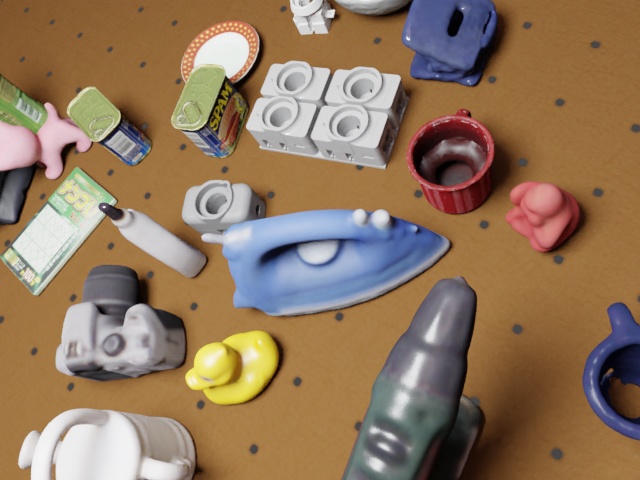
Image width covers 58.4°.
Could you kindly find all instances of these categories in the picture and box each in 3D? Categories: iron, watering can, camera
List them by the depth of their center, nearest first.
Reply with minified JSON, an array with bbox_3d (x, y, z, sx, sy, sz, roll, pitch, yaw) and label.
[{"bbox_3d":[-0.226,0.230,0.590,0.172,0.194,0.101,-21,63,11],"label":"watering can"},{"bbox_3d":[0.006,0.002,0.631,0.257,0.142,0.118,-11,65,15],"label":"iron"},{"bbox_3d":[-0.252,0.097,0.708,0.143,0.101,0.137,-12,65,15],"label":"camera"}]

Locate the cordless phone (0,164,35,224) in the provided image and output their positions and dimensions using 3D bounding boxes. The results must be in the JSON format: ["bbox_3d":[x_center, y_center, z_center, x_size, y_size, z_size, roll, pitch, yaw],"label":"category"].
[{"bbox_3d":[-0.532,-0.106,0.843,0.094,0.185,0.147,-5,67,18],"label":"cordless phone"}]

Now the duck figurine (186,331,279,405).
[{"bbox_3d":[-0.102,0.139,0.645,0.104,0.086,0.077,-35,61,4],"label":"duck figurine"}]

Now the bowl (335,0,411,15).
[{"bbox_3d":[0.086,-0.372,0.794,0.167,0.075,0.167,-7,67,17],"label":"bowl"}]

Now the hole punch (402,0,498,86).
[{"bbox_3d":[0.164,-0.261,0.711,0.100,0.091,0.109,15,75,25],"label":"hole punch"}]

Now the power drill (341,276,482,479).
[{"bbox_3d":[0.087,0.161,0.498,0.075,0.209,0.230,20,76,26],"label":"power drill"}]

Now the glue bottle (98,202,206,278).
[{"bbox_3d":[-0.209,-0.007,0.693,0.078,0.173,0.037,31,82,28],"label":"glue bottle"}]

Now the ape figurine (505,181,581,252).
[{"bbox_3d":[0.230,-0.031,0.592,0.076,0.092,0.078,-4,67,18],"label":"ape figurine"}]

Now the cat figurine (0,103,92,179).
[{"bbox_3d":[-0.432,-0.151,0.864,0.128,0.118,0.067,-47,61,-3],"label":"cat figurine"}]

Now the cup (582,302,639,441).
[{"bbox_3d":[0.277,0.121,0.511,0.091,0.095,0.117,-14,65,14],"label":"cup"}]
